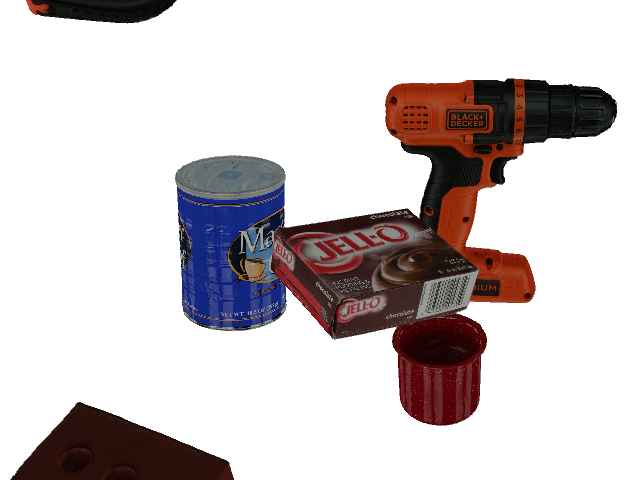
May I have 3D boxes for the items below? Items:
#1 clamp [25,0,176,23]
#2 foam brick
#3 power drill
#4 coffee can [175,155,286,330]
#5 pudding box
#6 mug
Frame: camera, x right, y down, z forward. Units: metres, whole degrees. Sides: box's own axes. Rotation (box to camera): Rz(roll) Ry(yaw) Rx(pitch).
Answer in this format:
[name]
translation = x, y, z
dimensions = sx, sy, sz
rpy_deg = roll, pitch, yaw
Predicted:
[clamp]
translation = -0.093, -0.194, 0.706
dimensions = 0.210, 0.164, 0.036
rpy_deg = -33, -16, -10
[foam brick]
translation = -0.078, 0.112, 0.434
dimensions = 0.078, 0.051, 0.053
rpy_deg = 16, 43, 22
[power drill]
translation = 0.146, -0.042, 0.886
dimensions = 0.184, 0.188, 0.057
rpy_deg = 2, 22, 8
[coffee can]
translation = -0.084, 0.001, 1.021
dimensions = 0.103, 0.140, 0.103
rpy_deg = 0, 24, 0
[pudding box]
translation = 0.035, 0.020, 0.723
dimensions = 0.113, 0.039, 0.090
rpy_deg = -8, 34, -30
[mug]
translation = 0.127, 0.125, 1.079
dimensions = 0.093, 0.081, 0.117
rpy_deg = 20, 39, 33
